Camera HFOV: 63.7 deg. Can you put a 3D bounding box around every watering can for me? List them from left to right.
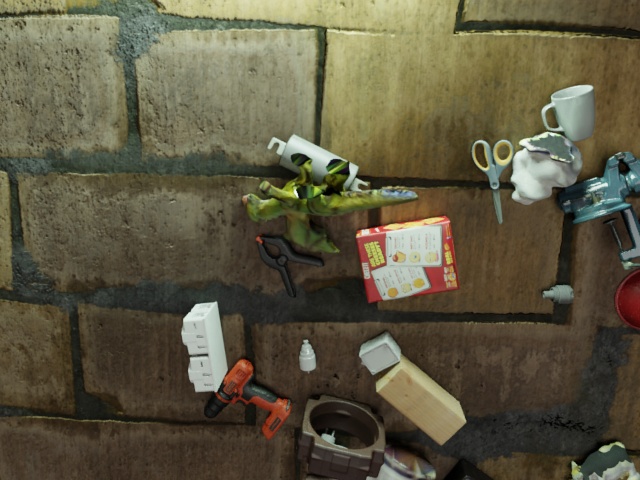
[{"bbox_3d":[0.146,0.614,1.300,0.349,0.223,0.104,22,7,14],"label":"watering can"}]

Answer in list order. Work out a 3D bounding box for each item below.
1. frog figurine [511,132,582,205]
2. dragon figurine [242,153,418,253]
[{"bbox_3d":[0.491,-0.148,1.130,0.138,0.155,0.125,17,50,22],"label":"frog figurine"},{"bbox_3d":[0.003,-0.058,1.145,0.411,0.125,0.237,14,-36,15],"label":"dragon figurine"}]
